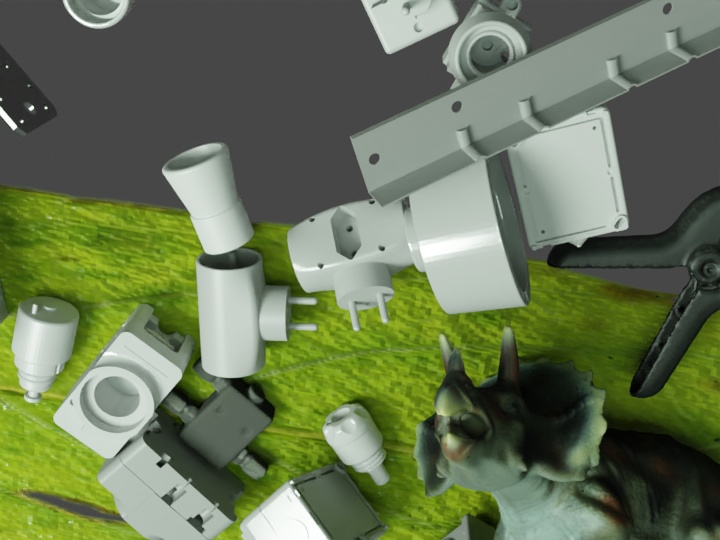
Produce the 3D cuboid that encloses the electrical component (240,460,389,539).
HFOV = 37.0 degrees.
[{"bbox_3d":[-0.031,0.179,0.749,0.061,0.096,0.061,-43,74,18],"label":"electrical component"}]

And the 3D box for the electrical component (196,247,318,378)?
[{"bbox_3d":[-0.067,0.028,0.714,0.079,0.043,0.077,1,112,3],"label":"electrical component"}]

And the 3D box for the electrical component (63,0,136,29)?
[{"bbox_3d":[-0.151,-0.167,0.640,0.040,0.046,0.040,1,112,3],"label":"electrical component"}]

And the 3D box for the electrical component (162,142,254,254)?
[{"bbox_3d":[-0.094,-0.043,0.689,0.044,0.044,0.065,-16,115,10],"label":"electrical component"}]

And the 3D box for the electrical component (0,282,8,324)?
[{"bbox_3d":[-0.285,-0.019,0.684,0.062,0.089,0.150,-4,111,5],"label":"electrical component"}]

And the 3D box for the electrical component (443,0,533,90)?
[{"bbox_3d":[0.076,-0.130,0.635,0.048,0.055,0.066,29,111,-8],"label":"electrical component"}]

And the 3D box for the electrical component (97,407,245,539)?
[{"bbox_3d":[-0.136,0.153,0.764,0.056,0.050,0.089,-41,104,17],"label":"electrical component"}]

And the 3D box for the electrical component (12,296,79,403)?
[{"bbox_3d":[-0.218,0.055,0.736,0.040,0.040,0.078,16,112,-3],"label":"electrical component"}]

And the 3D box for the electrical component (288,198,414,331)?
[{"bbox_3d":[0.000,0.000,0.685,0.077,0.043,0.079,-16,66,10],"label":"electrical component"}]

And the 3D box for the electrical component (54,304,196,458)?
[{"bbox_3d":[-0.161,0.077,0.733,0.050,0.055,0.089,38,109,-11],"label":"electrical component"}]

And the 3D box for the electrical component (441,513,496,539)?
[{"bbox_3d":[0.094,0.234,0.755,0.100,0.099,0.048,35,118,-20],"label":"electrical component"}]

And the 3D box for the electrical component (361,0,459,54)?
[{"bbox_3d":[0.023,-0.162,0.615,0.047,0.076,0.065,-23,109,12],"label":"electrical component"}]

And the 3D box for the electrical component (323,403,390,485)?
[{"bbox_3d":[0.001,0.125,0.753,0.035,0.035,0.061,-27,110,13],"label":"electrical component"}]

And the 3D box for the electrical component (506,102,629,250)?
[{"bbox_3d":[0.125,-0.060,0.661,0.062,0.061,0.096,-13,118,9],"label":"electrical component"}]

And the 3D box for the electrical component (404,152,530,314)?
[{"bbox_3d":[0.061,-0.025,0.654,0.060,0.108,0.108,-13,110,15],"label":"electrical component"}]
